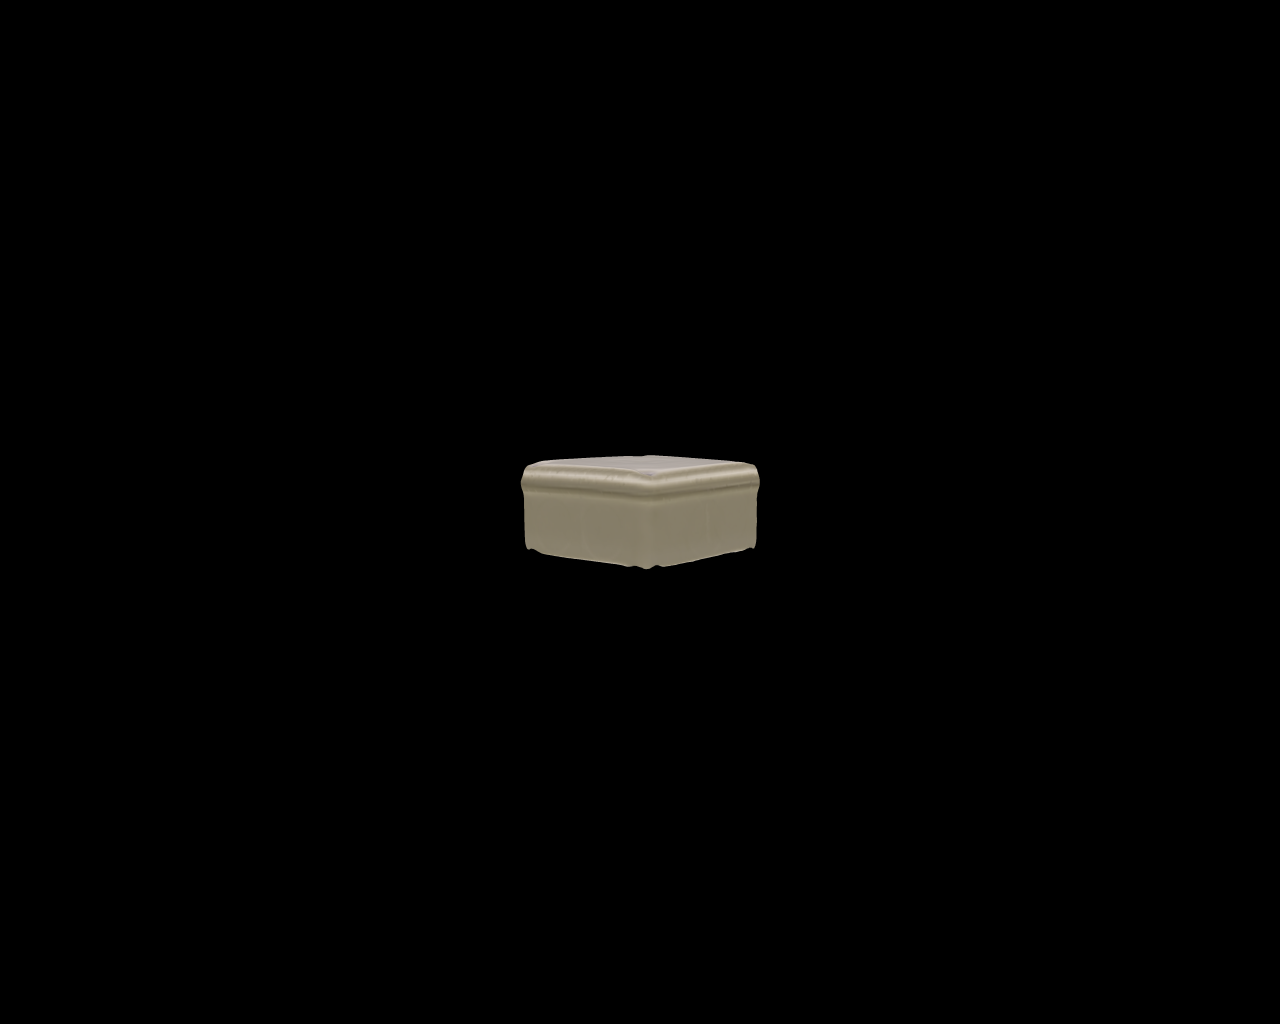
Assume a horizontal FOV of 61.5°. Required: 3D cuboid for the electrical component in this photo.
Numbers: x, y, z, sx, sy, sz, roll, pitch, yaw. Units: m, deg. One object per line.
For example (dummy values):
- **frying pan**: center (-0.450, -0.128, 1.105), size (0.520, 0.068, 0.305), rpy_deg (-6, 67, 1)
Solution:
- **electrical component**: center (0.001, -0.003, 0.650), size (0.109, 0.056, 0.109), rpy_deg (6, 9, 43)
